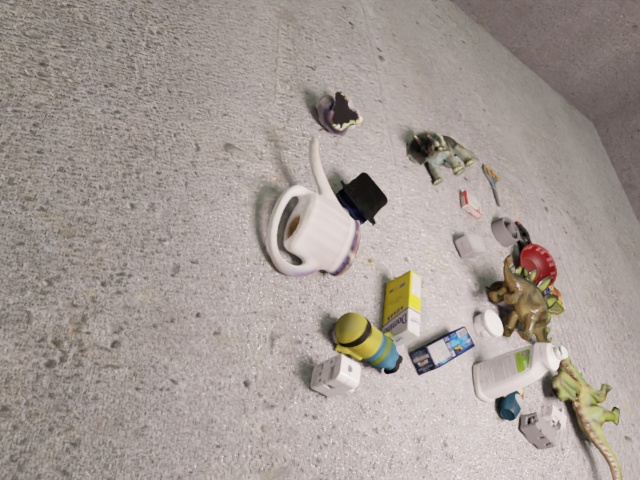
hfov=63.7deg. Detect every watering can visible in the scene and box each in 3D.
[{"bbox_3d":[0.004,-0.061,1.205,0.222,0.103,0.354,32,62,-22],"label":"watering can"}]

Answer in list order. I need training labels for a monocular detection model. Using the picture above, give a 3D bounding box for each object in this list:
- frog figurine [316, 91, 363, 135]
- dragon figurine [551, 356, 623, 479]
[{"bbox_3d":[0.049,-0.380,1.528,0.136,0.122,0.161,25,11,-19],"label":"frog figurine"},{"bbox_3d":[0.780,0.502,1.551,0.241,0.120,0.420,32,35,-12],"label":"dragon figurine"}]
